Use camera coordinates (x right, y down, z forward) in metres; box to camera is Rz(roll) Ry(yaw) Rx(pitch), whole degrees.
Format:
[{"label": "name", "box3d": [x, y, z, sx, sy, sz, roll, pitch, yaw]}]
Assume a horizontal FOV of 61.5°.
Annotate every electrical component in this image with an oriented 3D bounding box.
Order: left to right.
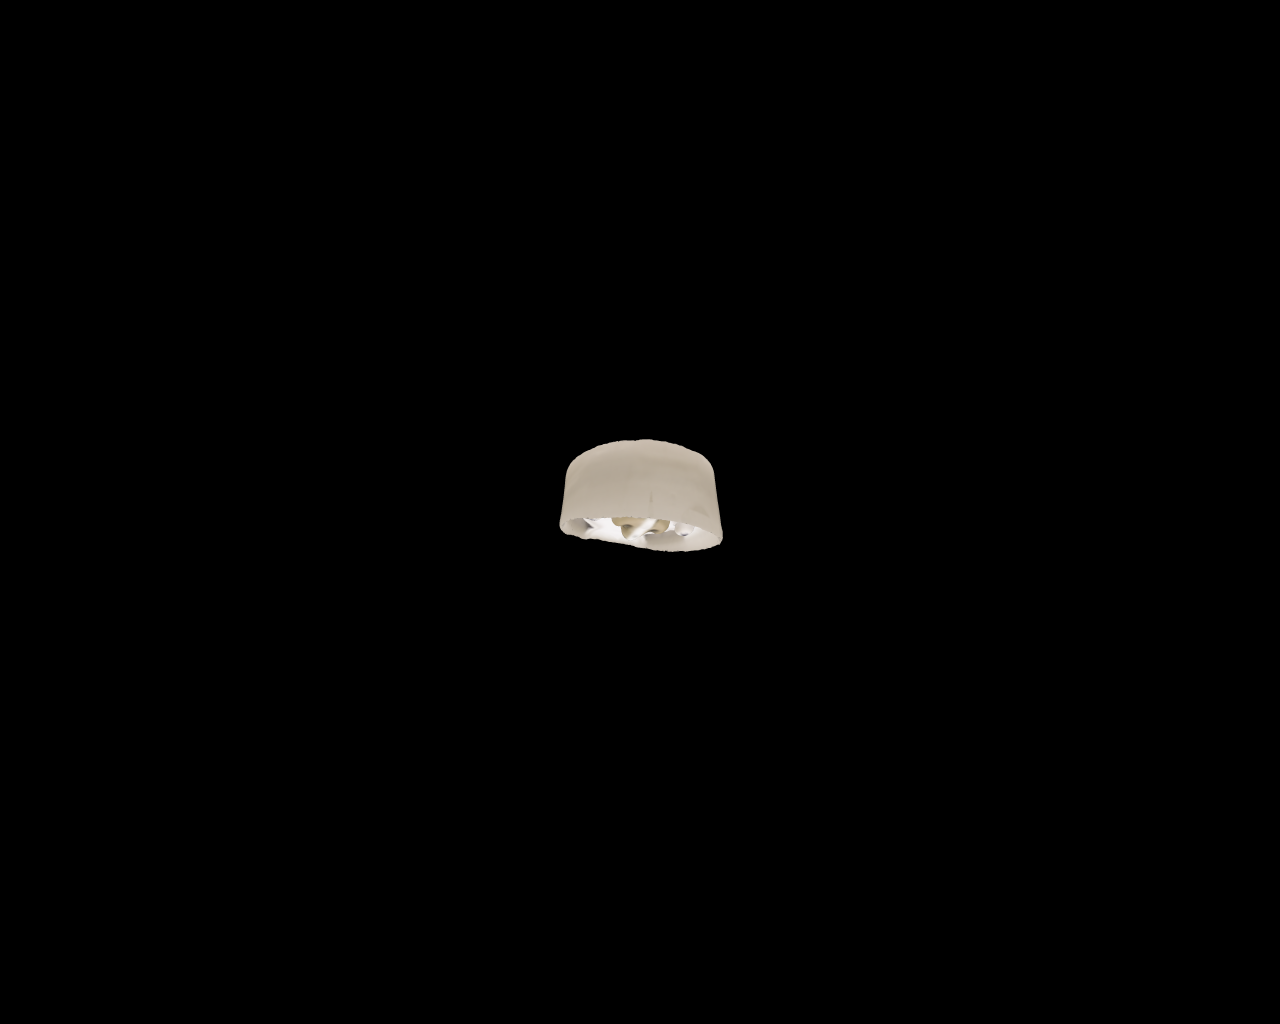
[{"label": "electrical component", "box3d": [0.001, -0.003, 0.650, 0.099, 0.064, 0.099, 0, -24, 0]}]
